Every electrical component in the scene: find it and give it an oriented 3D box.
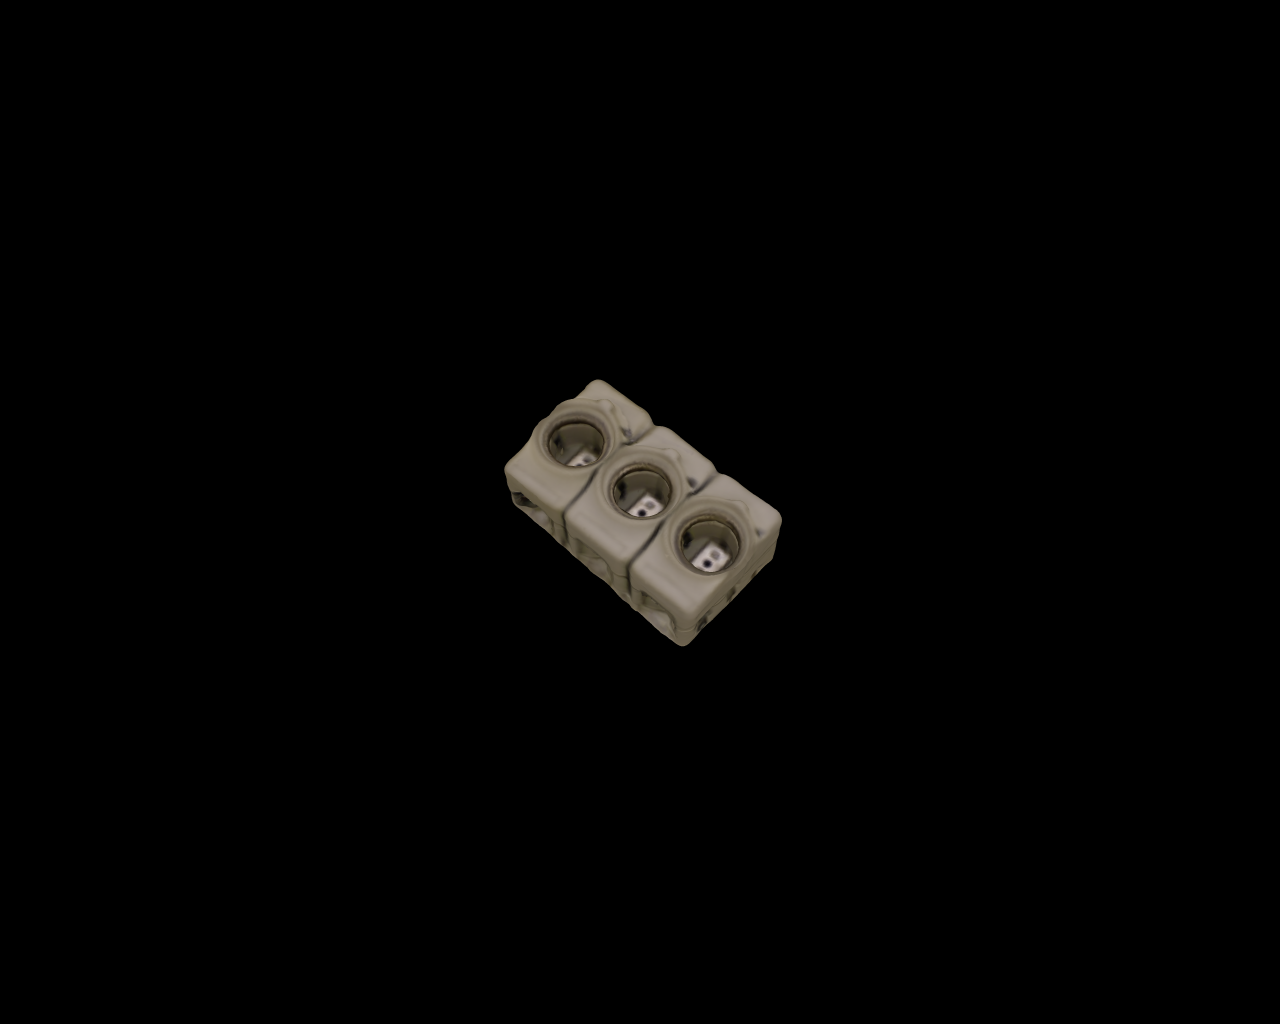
[{"bbox_3d":[0.001,-0.003,0.650,0.150,0.090,0.061,38,-21,18],"label":"electrical component"}]
